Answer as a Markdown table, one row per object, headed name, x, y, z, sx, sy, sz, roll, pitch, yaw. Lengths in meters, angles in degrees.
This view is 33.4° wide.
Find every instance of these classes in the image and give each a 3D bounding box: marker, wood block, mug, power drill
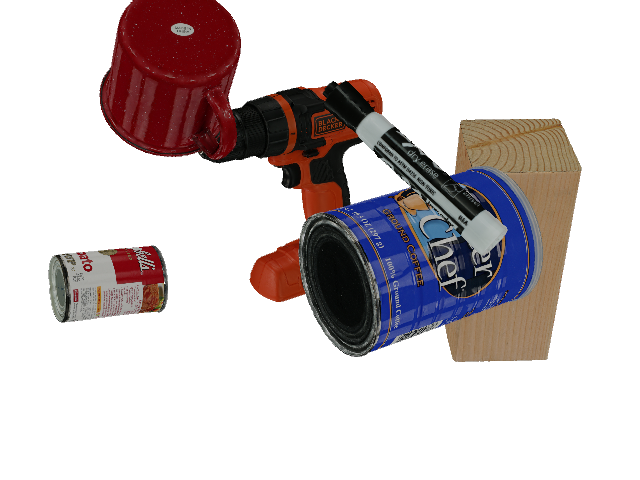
| name | x | y | z | sx | sy | sz | roll | pitch | yaw |
| --- | --- | --- | --- | --- | --- | --- | --- | --- | --- |
| marker | 0.046 | -0.040 | 0.549 | 0.121 | 0.020 | 0.020 | 44 | 13 | 14 |
| wood block | 0.165 | 0.003 | 0.956 | 0.091 | 0.206 | 0.090 | -1 | 36 | -2 |
| mug | -0.094 | -0.107 | 0.724 | 0.093 | 0.117 | 0.082 | -26 | -18 | -27 |
| power drill | -0.026 | -0.042 | 0.947 | 0.184 | 0.188 | 0.057 | -17 | 33 | -29 |

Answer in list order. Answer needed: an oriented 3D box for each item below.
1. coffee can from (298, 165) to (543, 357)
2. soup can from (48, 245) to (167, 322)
| name | x | y | z | sx | sy | sz | roll | pitch | yaw |
| --- | --- | --- | --- | --- | --- | --- | --- | --- | --- |
| coffee can | 0.070 | 0.013 | 0.754 | 0.140 | 0.103 | 0.103 | -17 | 8 | -26 |
| soup can | -0.210 | 0.043 | 1.053 | 0.102 | 0.068 | 0.069 | -5 | 2 | -28 |
